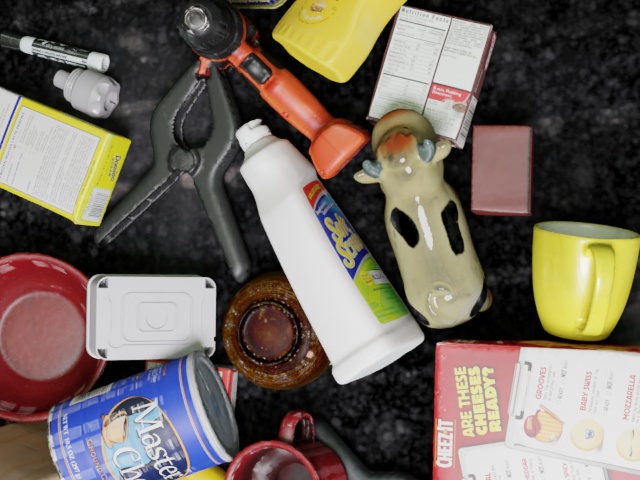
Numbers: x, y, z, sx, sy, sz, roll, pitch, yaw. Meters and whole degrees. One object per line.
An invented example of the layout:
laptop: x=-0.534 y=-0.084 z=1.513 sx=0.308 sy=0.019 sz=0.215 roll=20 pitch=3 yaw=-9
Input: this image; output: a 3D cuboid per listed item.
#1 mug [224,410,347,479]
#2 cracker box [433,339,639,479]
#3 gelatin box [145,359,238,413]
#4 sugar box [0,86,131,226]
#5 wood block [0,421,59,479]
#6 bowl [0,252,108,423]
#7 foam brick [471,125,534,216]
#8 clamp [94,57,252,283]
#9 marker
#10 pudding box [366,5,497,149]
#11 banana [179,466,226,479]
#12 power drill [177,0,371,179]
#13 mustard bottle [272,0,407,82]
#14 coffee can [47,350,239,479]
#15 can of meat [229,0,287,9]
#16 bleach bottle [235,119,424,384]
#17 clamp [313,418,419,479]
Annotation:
mug: x=-0.025 y=0.207 z=0.937 sx=0.093 sy=0.081 sz=0.117 roll=4 pitch=87 yaw=23
cracker box: x=0.204 y=0.167 z=0.881 sx=0.214 sy=0.072 sz=0.164 roll=1 pitch=88 yaw=15
gelatin box: x=-0.126 y=0.153 z=1.020 sx=0.089 sy=0.030 sz=0.073 roll=6 pitch=91 yaw=14
sugar box: x=-0.279 y=-0.087 z=1.045 sx=0.176 sy=0.048 sz=0.093 roll=24 pitch=94 yaw=25
wood block: x=-0.281 y=0.230 z=0.965 sx=0.090 sy=0.206 sz=0.091 roll=25 pitch=94 yaw=13
bowl: x=-0.277 y=0.094 z=1.037 sx=0.162 sy=0.055 sz=0.162 roll=0 pitch=86 yaw=2
foam brick: x=0.162 y=-0.060 z=0.943 sx=0.051 sy=0.053 sz=0.078 roll=1 pitch=88 yaw=14
clamp: x=-0.116 y=-0.067 z=1.018 sx=0.165 sy=0.036 sz=0.210 roll=20 pitch=95 yaw=15
marker: x=-0.268 y=-0.190 z=1.069 sx=0.121 sy=0.020 sz=0.020 roll=15 pitch=92 yaw=14
pudding box: x=0.101 y=-0.149 z=0.967 sx=0.090 sy=0.039 sz=0.113 roll=17 pitch=90 yaw=16
banana: x=-0.100 y=0.240 z=0.989 sx=0.198 sy=0.069 sz=0.037 roll=39 pitch=109 yaw=31
power drill: x=-0.040 y=-0.137 z=0.937 sx=0.057 sy=0.184 sz=0.187 roll=-44 pitch=89 yaw=10
mustard bottle: x=0.045 y=-0.238 z=0.962 sx=0.191 sy=0.058 sz=0.096 roll=-53 pitch=44 yaw=0
coffee can: x=-0.155 y=0.170 z=0.950 sx=0.140 sy=0.102 sz=0.103 roll=-21 pitch=84 yaw=6
can of meat: x=-0.086 y=-0.253 z=0.992 sx=0.102 sy=0.084 sz=0.057 roll=3 pitch=89 yaw=14
bleach bottle: x=-0.006 y=0.001 z=0.954 sx=0.068 sy=0.102 sz=0.251 roll=-37 pitch=77 yaw=25
clamp: x=0.044 y=0.232 z=0.972 sx=0.172 sy=0.039 sz=0.120 roll=7 pitch=95 yaw=17
